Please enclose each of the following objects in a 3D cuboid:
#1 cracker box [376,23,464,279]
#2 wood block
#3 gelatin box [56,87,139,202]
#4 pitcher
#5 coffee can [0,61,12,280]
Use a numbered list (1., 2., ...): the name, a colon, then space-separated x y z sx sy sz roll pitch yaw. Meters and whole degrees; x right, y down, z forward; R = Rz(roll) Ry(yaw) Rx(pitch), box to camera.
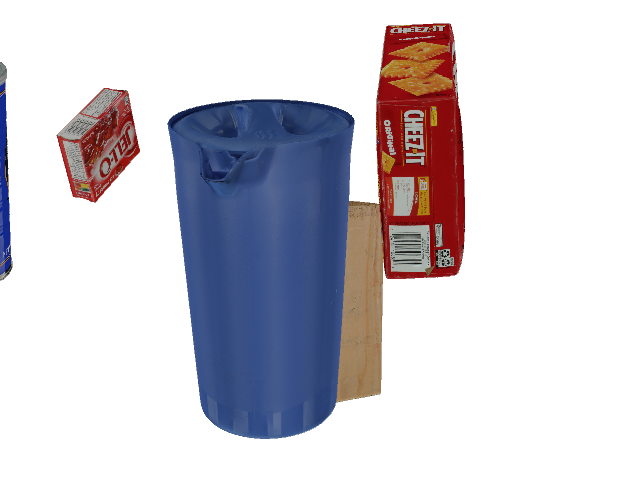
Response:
1. cracker box: 0.092 -0.087 0.959 0.072 0.164 0.213 -1 27 7
2. wood block: 0.006 0.062 1.151 0.090 0.206 0.091 -4 9 -38
3. gelatin box: -0.210 -0.092 1.021 0.030 0.073 0.089 13 43 19
4. pitcher: -0.037 0.017 0.811 0.149 0.243 0.145 -10 23 -24
5. coffee can: -0.257 -0.046 0.703 0.103 0.140 0.103 4 22 -2
